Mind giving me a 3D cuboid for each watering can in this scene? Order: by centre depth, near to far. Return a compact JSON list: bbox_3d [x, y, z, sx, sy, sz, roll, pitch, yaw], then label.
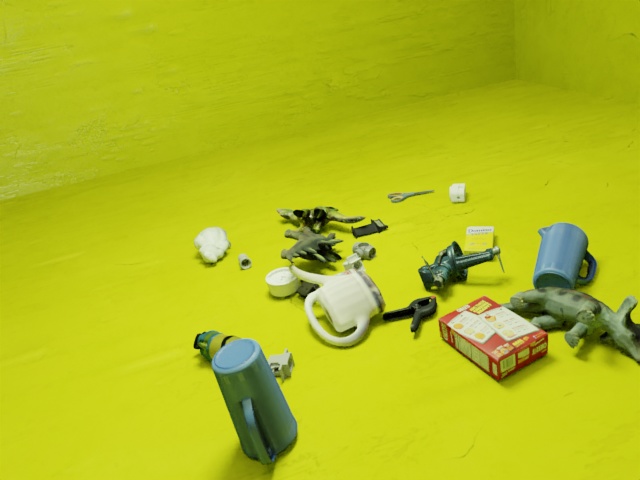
[{"bbox_3d":[0.051,0.155,1.515,0.225,0.101,0.355,-23,47,-11],"label":"watering can"}]

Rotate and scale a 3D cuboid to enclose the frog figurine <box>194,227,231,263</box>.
[{"bbox_3d":[-0.422,0.019,1.986,0.137,0.121,0.161,13,17,4],"label":"frog figurine"}]

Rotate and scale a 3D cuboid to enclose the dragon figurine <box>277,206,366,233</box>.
[{"bbox_3d":[0.006,-0.106,2.107,0.410,0.120,0.246,0,20,16],"label":"dragon figurine"}]
